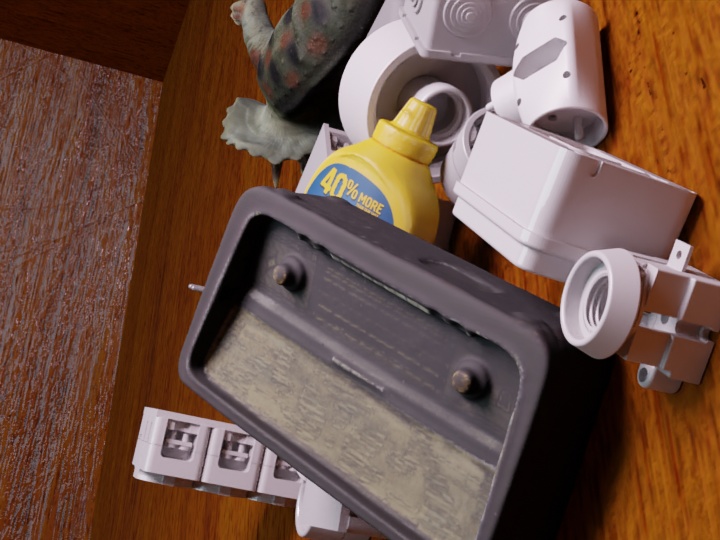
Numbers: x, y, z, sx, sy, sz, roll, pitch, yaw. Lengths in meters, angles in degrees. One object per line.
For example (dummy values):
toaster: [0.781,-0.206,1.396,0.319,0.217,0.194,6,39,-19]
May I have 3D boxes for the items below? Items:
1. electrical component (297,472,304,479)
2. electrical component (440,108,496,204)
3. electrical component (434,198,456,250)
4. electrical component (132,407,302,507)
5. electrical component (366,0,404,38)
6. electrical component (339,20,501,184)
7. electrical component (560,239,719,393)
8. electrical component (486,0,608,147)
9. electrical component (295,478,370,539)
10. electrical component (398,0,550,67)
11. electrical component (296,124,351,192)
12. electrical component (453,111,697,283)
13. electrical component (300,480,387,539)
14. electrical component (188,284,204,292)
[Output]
electrical component: [-0.022,0.141,0.853,0.045,0.045,0.055,-96,26,-47]
electrical component: [0.080,-0.065,0.661,0.047,0.055,0.055,128,150,-62]
electrical component: [0.022,-0.029,0.764,0.062,0.096,0.061,15,92,40]
electrical component: [-0.122,0.169,0.970,0.089,0.150,0.061,163,120,-71]
electrical component: [0.040,-0.148,0.810,0.113,0.078,0.057,124,156,-49]
electrical component: [0.046,-0.110,0.721,0.060,0.108,0.108,-127,52,-60]
electrical component: [0.121,0.018,0.464,0.048,0.055,0.066,-130,55,-69]
electrical component: [0.102,-0.102,0.612,0.079,0.043,0.077,-27,49,41]
electrical component: [-0.019,0.179,0.809,0.055,0.047,0.055,-167,90,-73]
electrical component: [0.077,-0.165,0.671,0.099,0.100,0.048,-104,21,-59]
electrical component: [-0.032,-0.022,0.978,0.105,0.060,0.186,-97,26,-48]
electrical component: [0.100,-0.033,0.531,0.113,0.078,0.057,-127,55,-68]
electrical component: [0.012,0.106,0.739,0.089,0.062,0.150,153,128,-68]
electrical component: [-0.116,0.023,0.973,0.066,0.077,0.047,-169,92,-73]
